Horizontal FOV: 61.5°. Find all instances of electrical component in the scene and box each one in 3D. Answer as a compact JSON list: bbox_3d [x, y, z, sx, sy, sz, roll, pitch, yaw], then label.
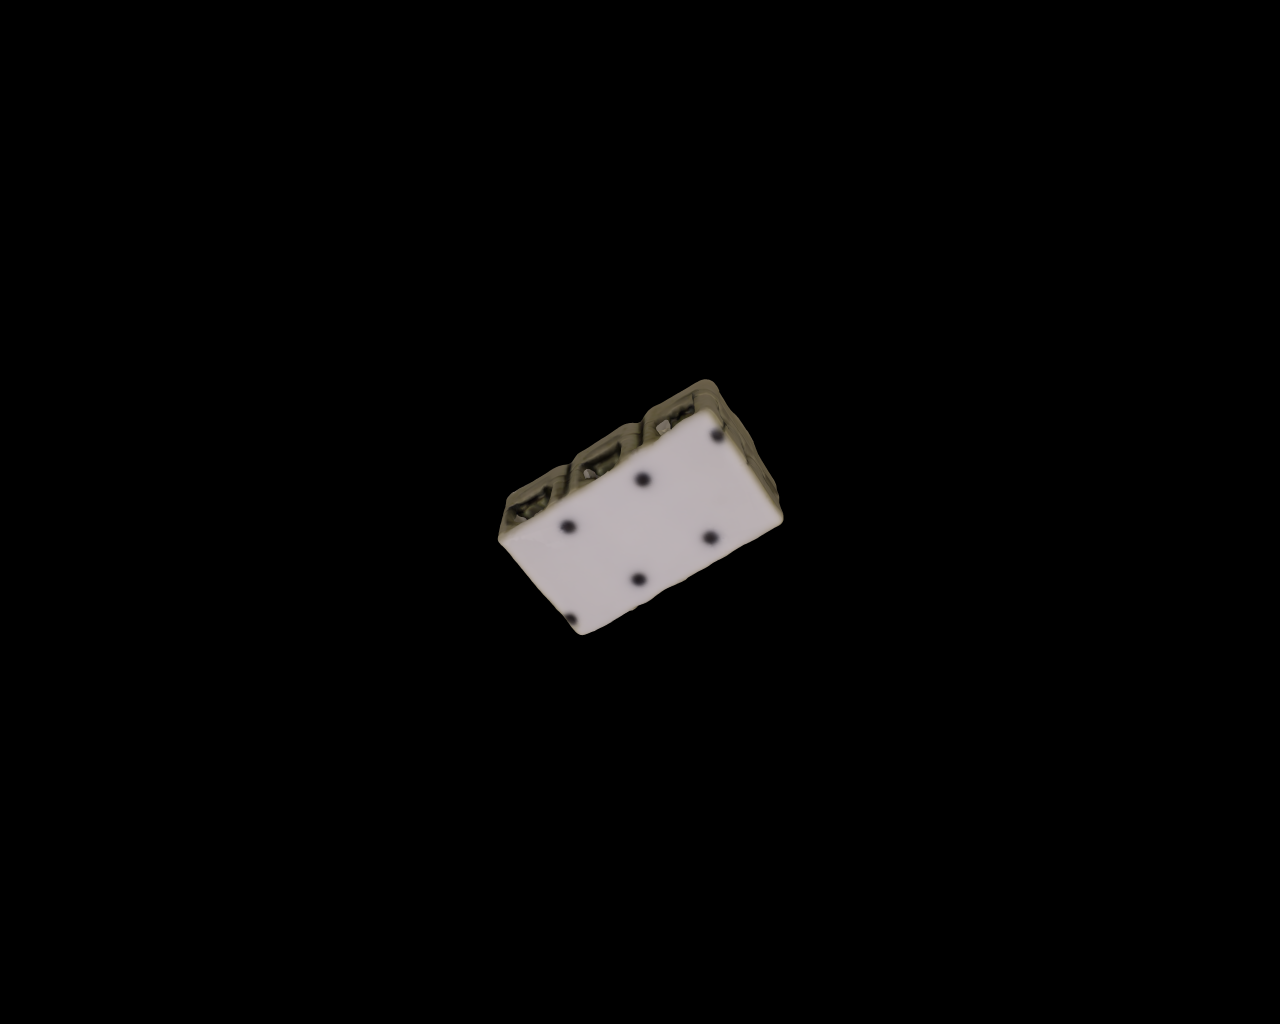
[{"bbox_3d":[0.001,-0.003,0.650,0.150,0.089,0.062,-30,23,14],"label":"electrical component"}]
